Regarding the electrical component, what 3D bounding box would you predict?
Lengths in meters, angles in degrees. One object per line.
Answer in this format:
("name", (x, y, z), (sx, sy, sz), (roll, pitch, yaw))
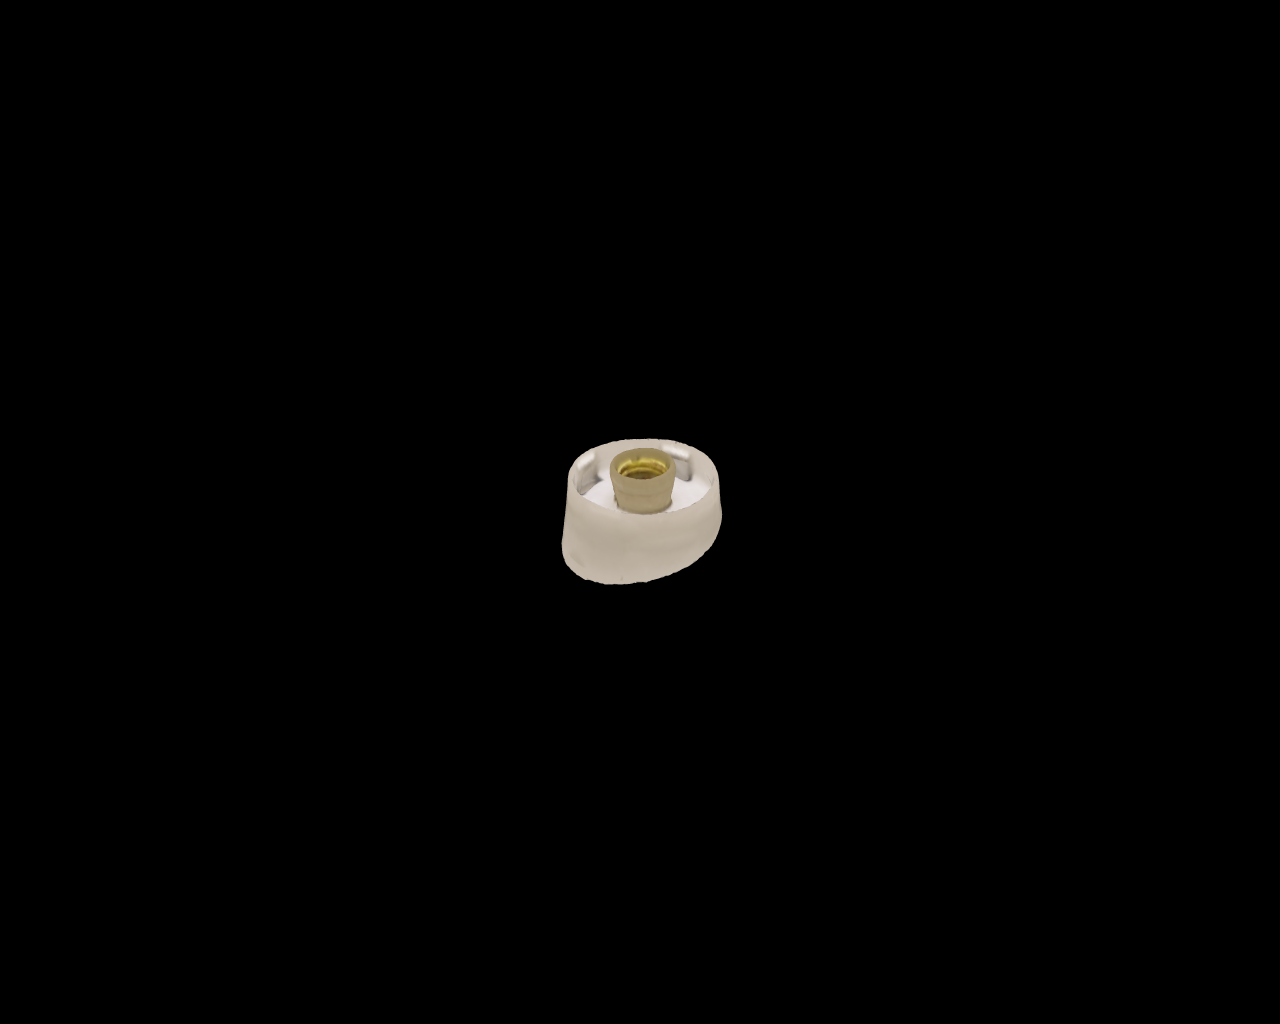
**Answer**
("electrical component", (0.001, -0.003, 0.650), (0.099, 0.064, 0.099), (0, 33, 0))
